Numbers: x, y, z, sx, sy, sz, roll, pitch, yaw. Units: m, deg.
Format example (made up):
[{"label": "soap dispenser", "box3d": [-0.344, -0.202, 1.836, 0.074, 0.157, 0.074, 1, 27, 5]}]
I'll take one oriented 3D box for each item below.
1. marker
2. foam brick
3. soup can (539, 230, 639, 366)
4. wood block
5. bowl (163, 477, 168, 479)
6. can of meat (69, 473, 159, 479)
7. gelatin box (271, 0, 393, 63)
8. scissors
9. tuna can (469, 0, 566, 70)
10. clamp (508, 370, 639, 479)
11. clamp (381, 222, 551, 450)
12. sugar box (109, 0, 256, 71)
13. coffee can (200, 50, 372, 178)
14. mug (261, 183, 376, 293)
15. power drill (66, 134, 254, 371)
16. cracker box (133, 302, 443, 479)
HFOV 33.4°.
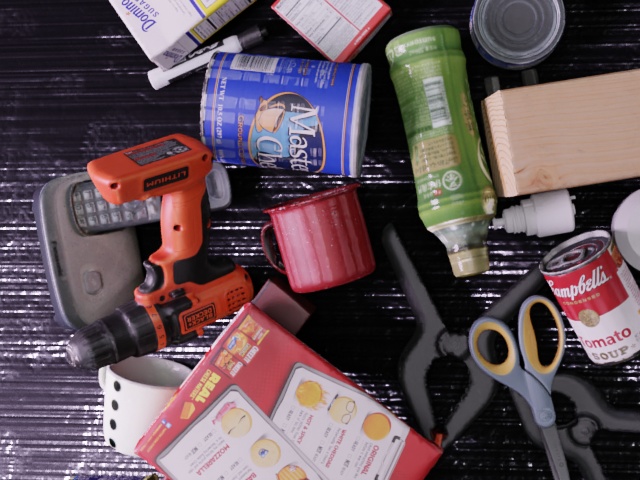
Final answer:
[{"label": "marker", "box3d": [-0.105, -0.175, 1.014, 0.121, 0.020, 0.020, -22, 90, 6]}, {"label": "foam brick", "box3d": [-0.047, 0.080, 1.000, 0.051, 0.053, 0.078, 37, 97, 3]}, {"label": "soup can", "box3d": [0.248, 0.052, 0.949, 0.068, 0.068, 0.102, -30, 104, 6]}, {"label": "wood block", "box3d": [0.255, -0.097, 0.928, 0.206, 0.090, 0.091, -9, 92, -2]}, {"label": "bowl", "box3d": [-0.078, 0.268, 1.009, 0.162, 0.055, 0.162, 0, 92, 6]}, {"label": "can of meat", "box3d": [-0.200, 0.276, 1.022, 0.084, 0.057, 0.102, -2, 91, 8]}, {"label": "gelatin box", "box3d": [0.011, -0.214, 0.995, 0.089, 0.030, 0.073, 43, 96, 6]}, {"label": "scissors", "box3d": [0.182, 0.150, 0.960, 0.096, 0.016, 0.202, 0, 88, 1]}, {"label": "tuna can", "box3d": [0.180, -0.200, 0.975, 0.086, 0.033, 0.086, 0, 92, 6]}, {"label": "clamp", "box3d": [0.242, 0.183, 0.980, 0.171, 0.039, 0.120, 26, 88, 10]}, {"label": "clamp", "box3d": [0.115, 0.088, 0.991, 0.164, 0.036, 0.210, 16, 90, 7]}, {"label": "sugar box", "box3d": [-0.106, -0.248, 0.993, 0.176, 0.048, 0.093, -37, 74, 9]}, {"label": "coffee can", "box3d": [-0.028, -0.114, 0.966, 0.140, 0.102, 0.103, 6, 93, 6]}, {"label": "mug", "box3d": [-0.006, 0.001, 0.982, 0.117, 0.093, 0.081, -12, 96, 36]}, {"label": "power drill", "box3d": [-0.150, 0.012, 0.939, 0.184, 0.057, 0.188, -24, 126, -29]}, {"label": "cracker box", "box3d": [-0.029, 0.181, 0.938, 0.213, 0.072, 0.164, 38, 87, -2]}]
